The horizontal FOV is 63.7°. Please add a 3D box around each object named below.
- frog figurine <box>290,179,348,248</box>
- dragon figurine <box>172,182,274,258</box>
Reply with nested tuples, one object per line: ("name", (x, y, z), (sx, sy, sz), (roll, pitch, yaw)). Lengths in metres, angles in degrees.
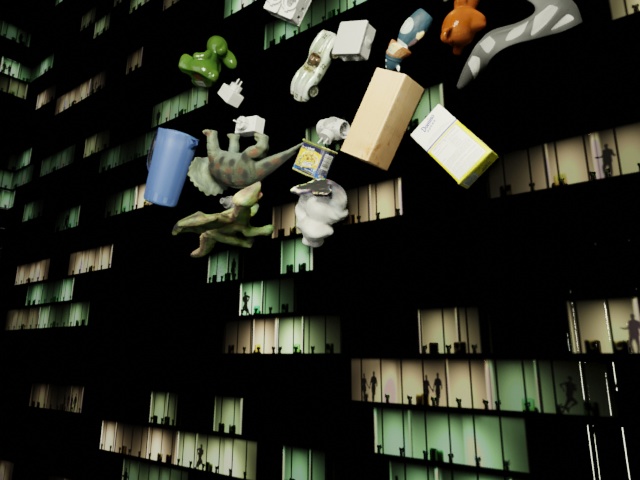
("frog figurine", (0.004, -0.063, 1.253), (0.137, 0.125, 0.156), (0, 119, 20))
("dragon figurine", (-0.286, -0.037, 1.375), (0.406, 0.242, 0.124), (-30, 67, 27))
